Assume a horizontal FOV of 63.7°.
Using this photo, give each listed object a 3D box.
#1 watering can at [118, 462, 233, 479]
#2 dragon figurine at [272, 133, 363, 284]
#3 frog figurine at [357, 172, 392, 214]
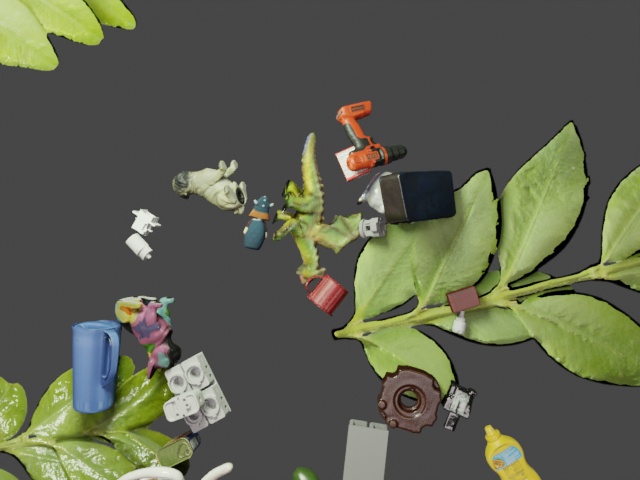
[{"bbox_3d":[-0.380,0.690,1.375,0.347,0.106,0.220,-9,114,6],"label":"watering can"},{"bbox_3d":[0.004,-0.073,1.452,0.242,0.122,0.410,21,90,-10],"label":"dragon figurine"},{"bbox_3d":[0.200,-0.107,1.399,0.160,0.139,0.121,32,114,9],"label":"frog figurine"}]
